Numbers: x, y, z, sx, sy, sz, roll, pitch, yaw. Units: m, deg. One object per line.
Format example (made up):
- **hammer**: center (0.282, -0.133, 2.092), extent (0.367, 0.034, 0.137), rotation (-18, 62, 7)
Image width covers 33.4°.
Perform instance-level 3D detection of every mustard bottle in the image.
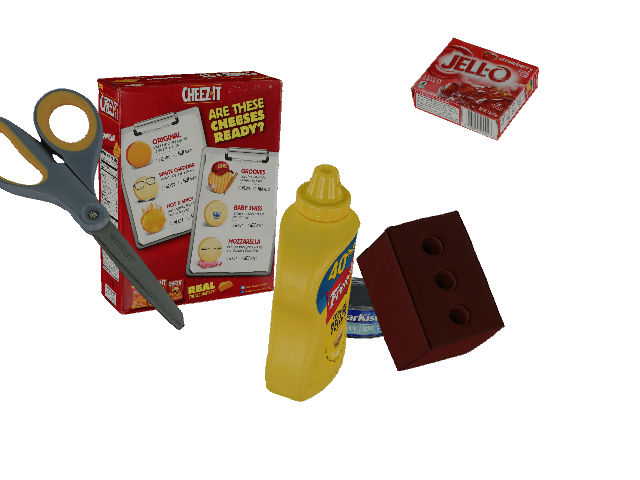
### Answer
- **mustard bottle**: center (-0.004, 0.027, 0.833), extent (0.058, 0.192, 0.096), rotation (18, 36, 17)

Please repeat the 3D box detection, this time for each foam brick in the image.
- **foam brick**: center (0.064, 0.031, 0.640), extent (0.052, 0.078, 0.051), rotation (-14, -16, -26)

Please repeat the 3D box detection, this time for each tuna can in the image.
- **tuna can**: center (0.035, 0.066, 1.048), extent (0.086, 0.034, 0.086), rotation (3, 17, -1)

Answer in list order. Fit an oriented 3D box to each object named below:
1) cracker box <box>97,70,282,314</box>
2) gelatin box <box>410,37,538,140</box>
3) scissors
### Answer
- **cracker box**: center (-0.125, -0.049, 1.016), extent (0.163, 0.214, 0.072), rotation (-8, 20, -30)
- **gelatin box**: center (0.137, -0.136, 0.946), extent (0.089, 0.073, 0.030), rotation (26, -29, 26)
- **scissors**: center (-0.142, -0.032, 0.702), extent (0.202, 0.096, 0.016), rotation (34, -26, 12)
